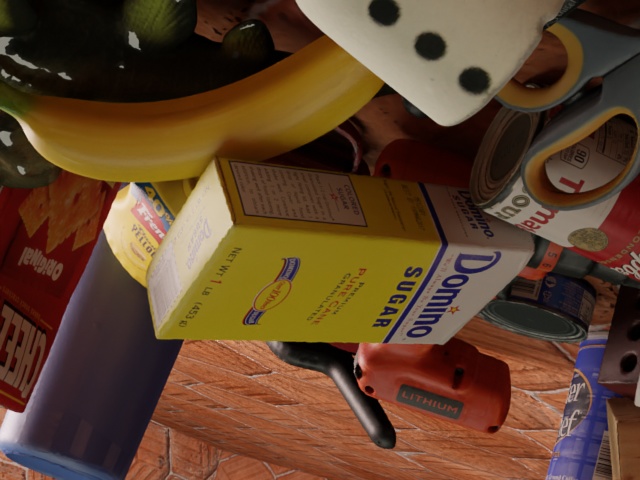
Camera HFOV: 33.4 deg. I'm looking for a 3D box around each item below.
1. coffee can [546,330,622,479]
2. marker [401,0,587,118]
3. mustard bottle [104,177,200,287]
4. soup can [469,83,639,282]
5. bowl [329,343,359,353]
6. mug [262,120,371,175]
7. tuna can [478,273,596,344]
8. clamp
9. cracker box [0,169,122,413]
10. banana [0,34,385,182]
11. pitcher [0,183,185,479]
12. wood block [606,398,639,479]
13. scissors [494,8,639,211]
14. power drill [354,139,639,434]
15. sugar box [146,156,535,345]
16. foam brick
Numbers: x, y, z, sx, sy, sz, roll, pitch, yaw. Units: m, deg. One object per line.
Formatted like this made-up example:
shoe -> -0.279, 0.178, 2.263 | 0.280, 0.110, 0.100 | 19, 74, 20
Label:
coffee can -> 0.245, 0.156, 0.859 | 0.103, 0.140, 0.103 | 17, 164, 5
marker -> 0.072, -0.082, 0.434 | 0.020, 0.020, 0.121 | 26, 147, -23
mustard bottle -> -0.100, -0.020, 0.783 | 0.096, 0.058, 0.192 | 53, 150, -1
soup can -> 0.133, -0.027, 0.520 | 0.102, 0.068, 0.069 | 23, 163, -13
bowl -> 0.050, 0.053, 0.836 | 0.162, 0.055, 0.162 | 6, 158, 2
mug -> -0.016, -0.034, 0.653 | 0.081, 0.093, 0.117 | 19, 128, -18
tuna can -> 0.159, 0.046, 0.787 | 0.086, 0.033, 0.086 | 17, 164, 5
clamp -> 0.016, 0.107, 1.006 | 0.210, 0.164, 0.036 | 23, 126, 11
cracker box -> -0.198, -0.009, 0.685 | 0.072, 0.213, 0.164 | 17, 164, 8
banana -> -0.052, -0.056, 0.473 | 0.198, 0.037, 0.069 | -7, 153, 16
pitcher -> -0.189, 0.079, 0.908 | 0.144, 0.242, 0.149 | 34, 153, -33
wood block -> 0.307, 0.154, 0.727 | 0.206, 0.090, 0.090 | -5, -178, 11
scissors -> 0.128, -0.085, 0.401 | 0.096, 0.016, 0.202 | 51, 140, 12
power drill -> 0.106, 0.035, 0.642 | 0.184, 0.057, 0.188 | 19, 131, 4
sugar box -> 0.012, 0.012, 0.526 | 0.175, 0.048, 0.093 | 6, 141, -30
foam brick -> 0.227, 0.069, 0.708 | 0.051, 0.078, 0.053 | 25, 163, -25
